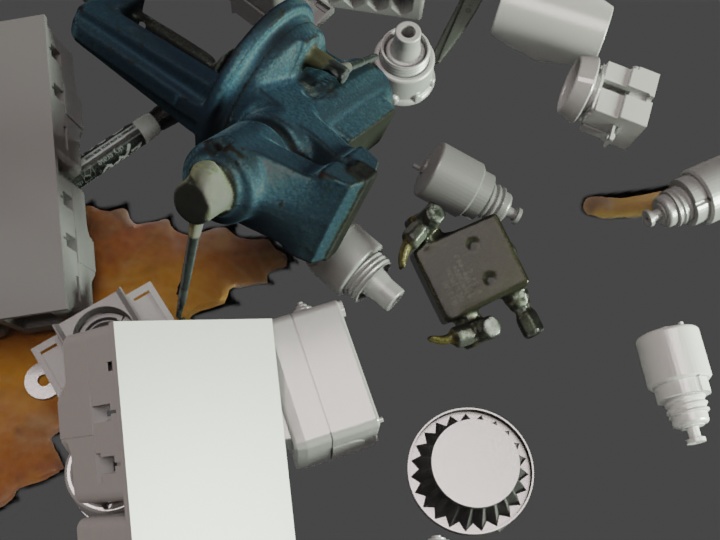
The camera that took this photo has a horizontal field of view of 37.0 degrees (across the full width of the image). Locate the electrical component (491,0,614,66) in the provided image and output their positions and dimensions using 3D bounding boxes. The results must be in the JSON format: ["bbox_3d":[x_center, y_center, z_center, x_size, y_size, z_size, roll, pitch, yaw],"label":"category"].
[{"bbox_3d":[0.142,-0.193,0.773,0.077,0.044,0.079,19,68,5],"label":"electrical component"}]

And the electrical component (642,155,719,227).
[{"bbox_3d":[0.226,-0.049,0.722,0.078,0.040,0.040,-23,71,-11],"label":"electrical component"}]

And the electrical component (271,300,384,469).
[{"bbox_3d":[-0.031,0.065,0.652,0.061,0.061,0.096,-17,70,-9],"label":"electrical component"}]

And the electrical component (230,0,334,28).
[{"bbox_3d":[-0.062,-0.199,0.756,0.081,0.063,0.042,38,72,11],"label":"electrical component"}]

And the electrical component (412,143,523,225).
[{"bbox_3d":[0.072,-0.053,0.717,0.078,0.040,0.040,27,68,-11],"label":"electrical component"}]

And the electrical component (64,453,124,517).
[{"bbox_3d":[-0.144,0.122,0.632,0.055,0.047,0.055,1,68,-2],"label":"electrical component"}]

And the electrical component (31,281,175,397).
[{"bbox_3d":[-0.150,0.049,0.652,0.081,0.063,0.042,-30,72,-14],"label":"electrical component"}]

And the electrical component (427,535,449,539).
[{"bbox_3d":[0.047,0.202,0.608,0.100,0.048,0.099,-3,68,-4],"label":"electrical component"}]

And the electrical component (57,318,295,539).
[{"bbox_3d":[-0.097,0.123,0.584,0.105,0.060,0.186,2,78,-46],"label":"electrical component"}]

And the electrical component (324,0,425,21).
[{"bbox_3d":[0.010,-0.231,0.781,0.083,0.047,0.075,9,68,1],"label":"electrical component"}]

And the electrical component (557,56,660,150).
[{"bbox_3d":[0.170,-0.119,0.745,0.055,0.048,0.066,20,68,-2],"label":"electrical component"}]

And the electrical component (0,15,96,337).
[{"bbox_3d":[-0.231,-0.053,0.673,0.105,0.060,0.186,-9,77,3],"label":"electrical component"}]

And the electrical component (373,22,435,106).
[{"bbox_3d":[0.030,-0.146,0.739,0.048,0.062,0.048,1,68,-2],"label":"electrical component"}]

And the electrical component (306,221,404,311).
[{"bbox_3d":[0.000,0.000,0.690,0.062,0.043,0.043,41,72,11],"label":"electrical component"}]

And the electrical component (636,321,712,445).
[{"bbox_3d":[0.200,0.070,0.673,0.040,0.040,0.078,-8,69,-6],"label":"electrical component"}]
